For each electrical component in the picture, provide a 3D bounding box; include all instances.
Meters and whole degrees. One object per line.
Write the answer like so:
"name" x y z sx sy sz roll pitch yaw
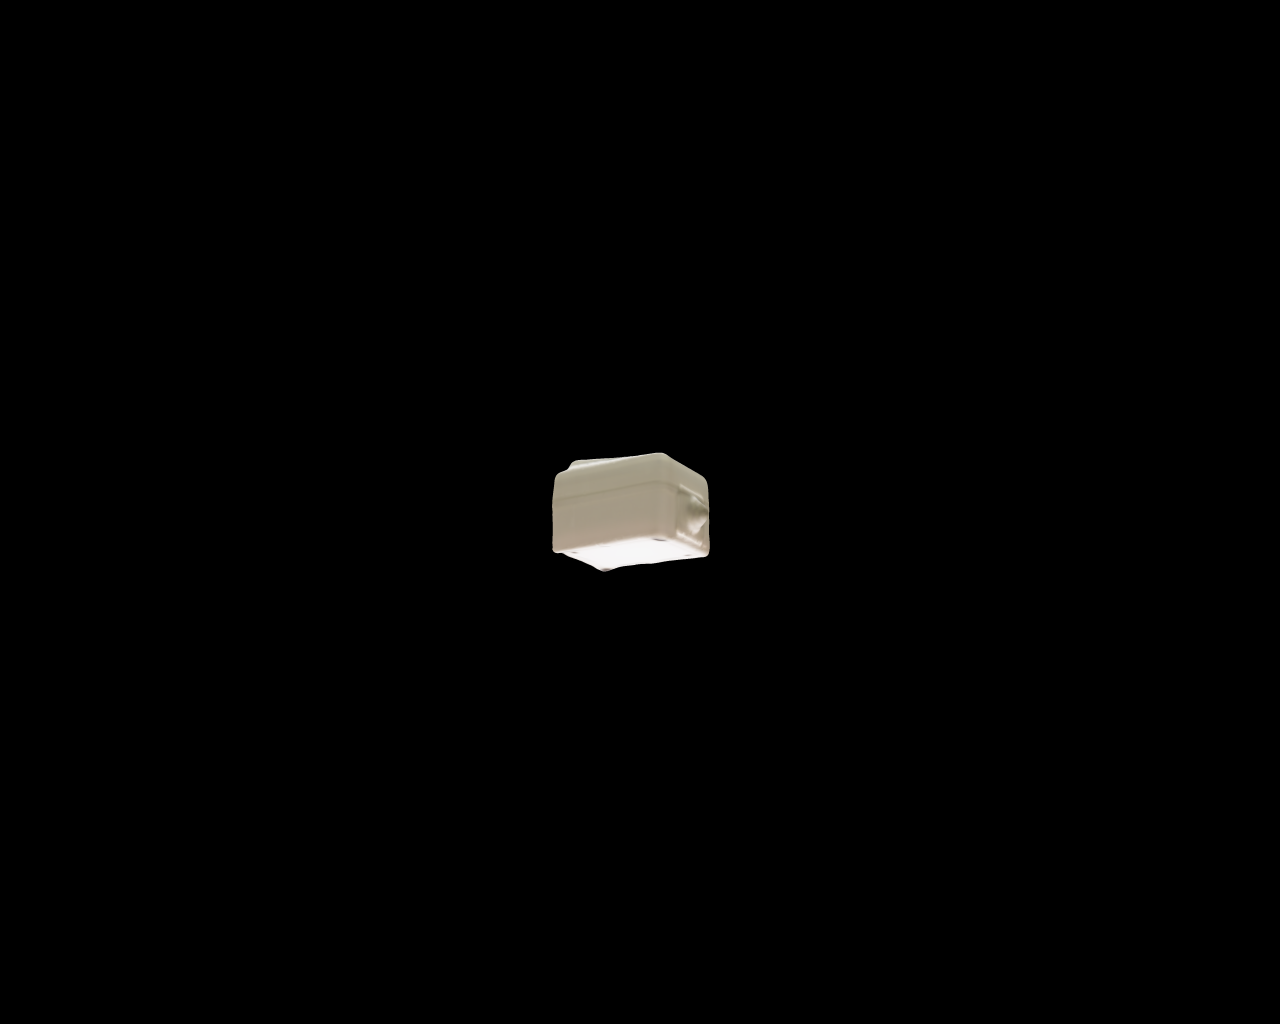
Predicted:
"electrical component" 0.001 -0.003 0.650 0.096 0.061 0.061 -9 -19 29
